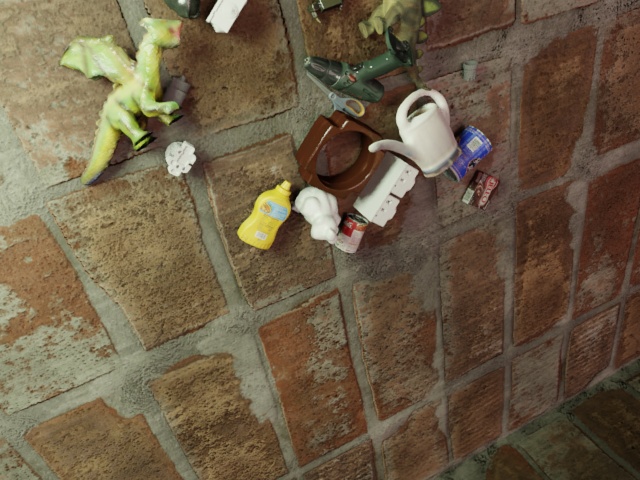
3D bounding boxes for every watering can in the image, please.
[{"bbox_3d":[0.265,-0.262,1.375,0.354,0.103,0.222,-48,112,-33],"label":"watering can"}]

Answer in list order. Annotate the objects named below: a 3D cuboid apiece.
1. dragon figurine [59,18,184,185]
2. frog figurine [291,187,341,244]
[{"bbox_3d":[-0.427,-0.304,1.067,0.407,0.124,0.240,-32,105,15],"label":"dragon figurine"},{"bbox_3d":[0.004,-0.069,1.370,0.122,0.162,0.135,-47,127,2],"label":"frog figurine"}]
